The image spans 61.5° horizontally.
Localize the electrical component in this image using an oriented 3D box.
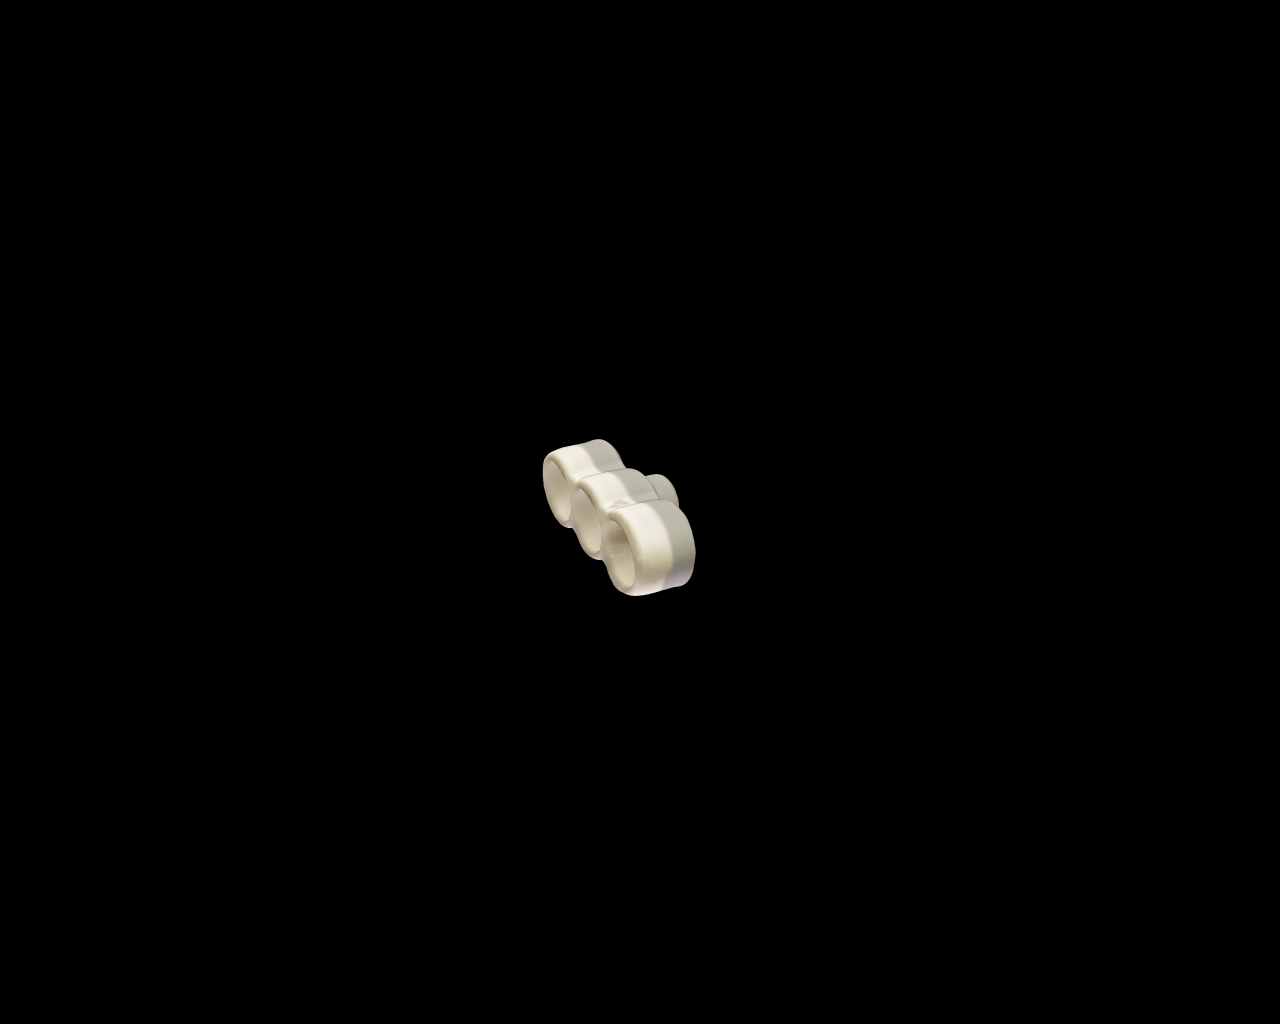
[{"bbox_3d":[0.001,-0.003,0.650,0.074,0.052,0.138,-14,32,-24],"label":"electrical component"}]
